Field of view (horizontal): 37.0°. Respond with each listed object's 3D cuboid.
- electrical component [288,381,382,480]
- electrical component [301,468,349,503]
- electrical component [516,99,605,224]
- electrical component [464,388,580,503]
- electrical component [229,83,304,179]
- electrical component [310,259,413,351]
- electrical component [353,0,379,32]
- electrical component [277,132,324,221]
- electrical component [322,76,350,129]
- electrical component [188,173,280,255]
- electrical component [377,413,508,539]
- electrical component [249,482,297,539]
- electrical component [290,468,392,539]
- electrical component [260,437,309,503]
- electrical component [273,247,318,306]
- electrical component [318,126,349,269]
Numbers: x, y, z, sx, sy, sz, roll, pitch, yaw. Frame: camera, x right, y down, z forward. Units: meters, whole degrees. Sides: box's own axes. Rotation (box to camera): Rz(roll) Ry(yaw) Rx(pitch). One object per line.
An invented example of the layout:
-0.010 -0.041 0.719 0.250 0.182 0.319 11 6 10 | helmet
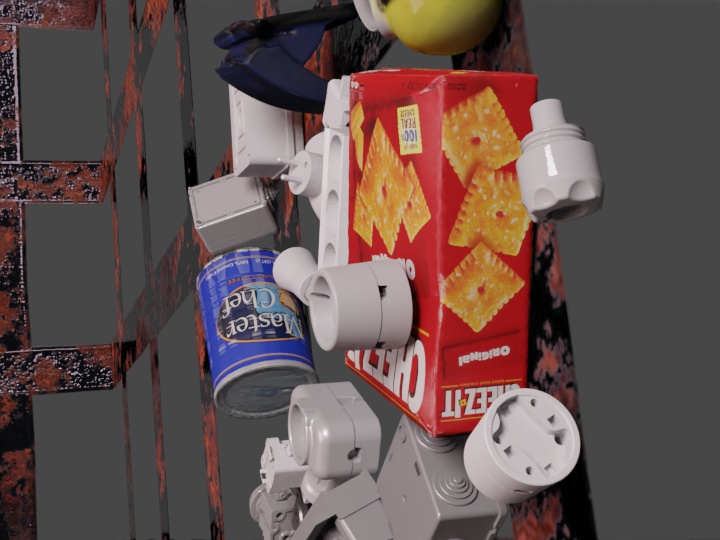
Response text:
-0.026 0.137 0.924 0.095 0.059 0.053 -135 46 -62 | electrical component
-0.028 0.183 0.964 0.040 0.040 0.046 -111 32 -44 | electrical component
0.103 -0.058 0.564 0.043 0.043 0.062 133 133 -63 | electrical component
0.089 0.101 0.603 0.047 0.055 0.055 116 147 -59 | electrical component
-0.096 -0.154 1.101 0.078 0.057 0.113 158 109 -70 | electrical component
-0.001 0.022 0.647 0.055 0.047 0.055 176 90 -69 | electrical component
0.026 -0.223 0.776 0.099 0.064 0.099 166 90 -78 | electrical component
-0.033 -0.078 0.897 0.043 0.079 0.077 -47 45 40 | electrical component
-0.003 -0.121 0.865 0.063 0.042 0.081 -113 29 -53 | electrical component
-0.131 -0.065 1.176 0.061 0.096 0.061 68 -177 -52 | electrical component
0.051 0.151 0.722 0.099 0.048 0.099 107 154 -42 | electrical component
-0.087 0.254 1.130 0.055 0.048 0.066 39 128 55 | electrical component
-0.013 0.221 0.882 0.063 0.079 0.121 55 148 20 | electrical component
-0.060 0.182 1.017 0.081 0.064 0.042 107 154 -44 | electrical component
-0.051 0.009 1.014 0.065 0.044 0.044 -141 52 -59 | electrical component
0.007 -0.043 0.809 0.079 0.063 0.121 -143 54 -66 | electrical component
